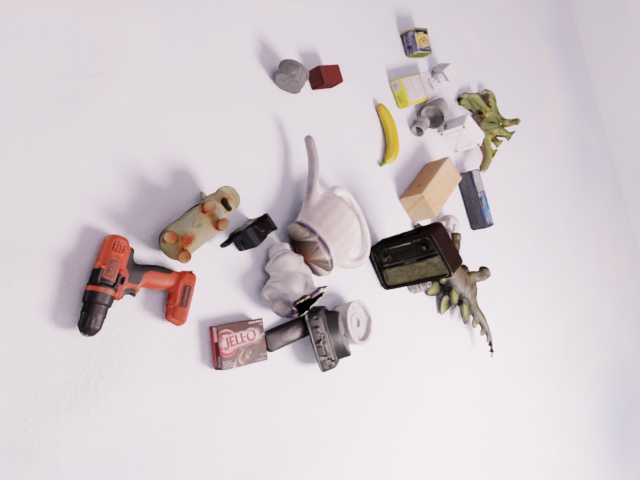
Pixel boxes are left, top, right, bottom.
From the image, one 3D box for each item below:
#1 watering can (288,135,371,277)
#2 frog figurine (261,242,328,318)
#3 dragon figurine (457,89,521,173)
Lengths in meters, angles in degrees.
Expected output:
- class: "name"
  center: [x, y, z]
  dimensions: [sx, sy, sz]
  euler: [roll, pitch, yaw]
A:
- class: "watering can"
  center: [0.004, -0.063, 1.243]
  dimensions: [0.228, 0.103, 0.344]
  euler: [-45, 110, -37]
- class: "frog figurine"
  center: [-0.077, 0.091, 1.158]
  dimensions: [0.139, 0.120, 0.161]
  euler: [-29, 64, -33]
- class: "dragon figurine"
  center: [0.581, -0.425, 1.859]
  dimensions: [0.243, 0.120, 0.418]
  euler: [43, 49, -1]
